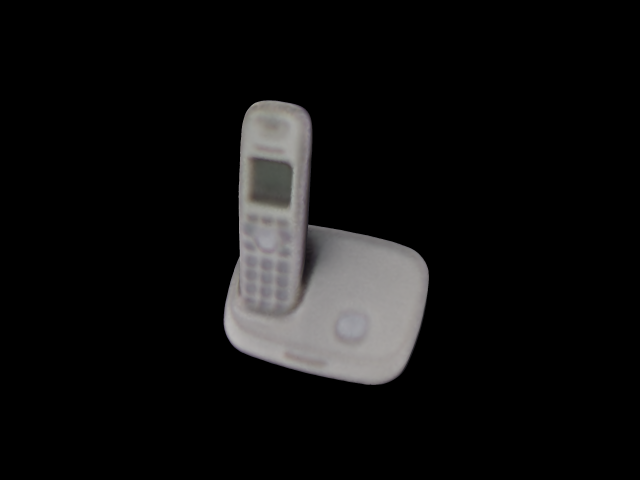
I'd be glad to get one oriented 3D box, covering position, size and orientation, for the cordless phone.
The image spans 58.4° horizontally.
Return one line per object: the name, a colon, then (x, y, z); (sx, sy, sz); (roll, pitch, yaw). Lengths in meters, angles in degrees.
cordless phone: (0.004, 0.001, 0.400); (0.147, 0.185, 0.094); (9, 30, 17)
